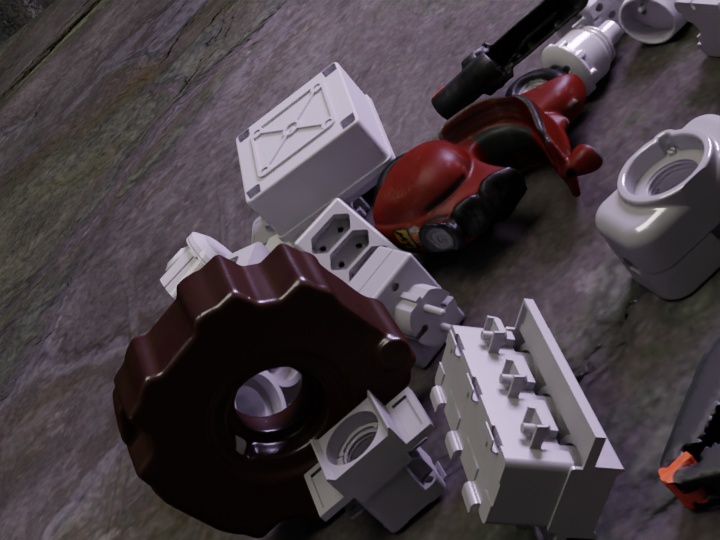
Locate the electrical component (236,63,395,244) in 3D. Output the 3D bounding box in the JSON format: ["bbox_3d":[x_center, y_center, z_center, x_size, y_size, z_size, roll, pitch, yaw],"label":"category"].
[{"bbox_3d":[-0.037,-0.092,0.837,0.109,0.056,0.108,-35,34,13],"label":"electrical component"}]

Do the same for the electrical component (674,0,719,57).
[{"bbox_3d":[0.262,-0.173,0.700,0.055,0.050,0.089,-47,29,-6],"label":"electrical component"}]

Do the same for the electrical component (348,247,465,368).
[{"bbox_3d":[0.037,0.027,0.694,0.047,0.065,0.077,-51,29,-14],"label":"electrical component"}]

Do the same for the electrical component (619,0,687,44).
[{"bbox_3d":[0.239,-0.210,0.785,0.079,0.044,0.077,-3,48,50],"label":"electrical component"}]

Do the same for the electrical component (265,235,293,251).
[{"bbox_3d":[-0.053,0.005,0.854,0.089,0.050,0.055,-27,33,27],"label":"electrical component"}]

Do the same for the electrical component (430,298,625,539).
[{"bbox_3d":[0.081,0.078,0.559,0.121,0.063,0.078,-106,26,-59],"label":"electrical component"}]

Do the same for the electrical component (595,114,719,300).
[{"bbox_3d":[0.184,-0.039,0.605,0.095,0.059,0.053,-43,28,0],"label":"electrical component"}]

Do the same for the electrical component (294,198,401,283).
[{"bbox_3d":[0.000,0.000,0.780,0.047,0.083,0.075,-48,-9,-9],"label":"electrical component"}]

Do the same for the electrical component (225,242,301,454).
[{"bbox_3d":[-0.080,0.065,0.765,0.062,0.089,0.150,-22,35,33],"label":"electrical component"}]

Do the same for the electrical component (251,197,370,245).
[{"bbox_3d":[-0.044,-0.038,0.896,0.089,0.055,0.050,-32,30,19],"label":"electrical component"}]

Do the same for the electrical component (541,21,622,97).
[{"bbox_3d":[0.171,-0.163,0.809,0.062,0.048,0.048,-43,27,-18],"label":"electrical component"}]

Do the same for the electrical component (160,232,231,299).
[{"bbox_3d":[-0.126,0.010,0.909,0.051,0.080,0.080,-46,28,5],"label":"electrical component"}]

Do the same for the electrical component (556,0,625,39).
[{"bbox_3d":[0.192,-0.213,0.852,0.081,0.042,0.063,-41,32,4],"label":"electrical component"}]

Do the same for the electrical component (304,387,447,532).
[{"bbox_3d":[0.012,0.111,0.614,0.081,0.064,0.042,-41,29,4],"label":"electrical component"}]
